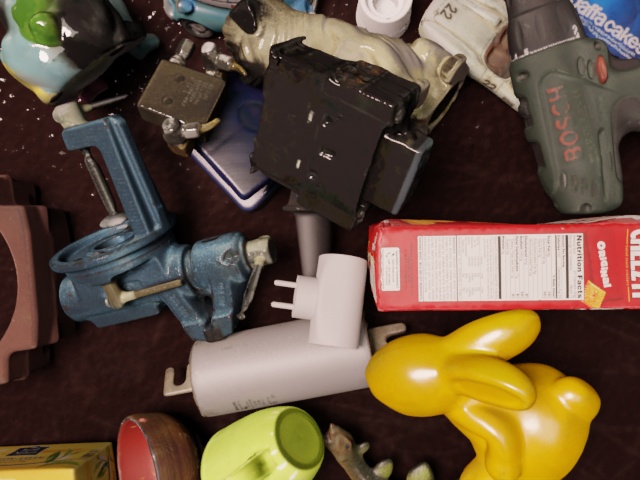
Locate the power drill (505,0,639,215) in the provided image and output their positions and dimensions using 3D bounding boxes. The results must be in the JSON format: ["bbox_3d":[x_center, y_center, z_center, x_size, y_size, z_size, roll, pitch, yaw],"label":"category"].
[{"bbox_3d":[0.266,-0.141,0.440,0.207,0.086,0.231,-7,98,6],"label":"power drill"}]

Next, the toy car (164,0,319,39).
[{"bbox_3d":[-0.080,-0.253,0.509,0.162,0.103,0.109,13,92,5],"label":"toy car"}]

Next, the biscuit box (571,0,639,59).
[{"bbox_3d":[0.304,-0.170,0.506,0.203,0.063,0.059,36,91,2],"label":"biscuit box"}]

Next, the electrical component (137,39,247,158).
[{"bbox_3d":[-0.109,-0.123,0.456,0.078,0.045,0.102,27,71,1],"label":"electrical component"}]

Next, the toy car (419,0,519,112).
[{"bbox_3d":[0.188,-0.169,0.516,0.202,0.056,0.073,36,92,3],"label":"toy car"}]

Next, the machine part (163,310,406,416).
[{"bbox_3d":[-0.034,0.118,0.519,0.243,0.079,0.079,-11,90,2],"label":"machine part"}]

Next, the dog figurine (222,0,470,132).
[{"bbox_3d":[0.026,-0.167,0.499,0.191,0.172,0.121,41,121,13],"label":"dog figurine"}]

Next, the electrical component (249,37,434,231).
[{"bbox_3d":[0.017,-0.077,0.414,0.134,0.058,0.114,28,131,15],"label":"electrical component"}]

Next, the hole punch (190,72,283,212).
[{"bbox_3d":[-0.069,-0.101,0.517,0.116,0.092,0.142,-44,84,-1],"label":"hole punch"}]

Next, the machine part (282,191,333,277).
[{"bbox_3d":[-0.001,-0.002,0.518,0.039,0.084,0.138,2,98,35],"label":"machine part"}]

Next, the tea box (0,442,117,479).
[{"bbox_3d":[-0.291,0.260,0.529,0.170,0.068,0.098,-8,91,12],"label":"tea box"}]

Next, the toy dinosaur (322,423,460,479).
[{"bbox_3d":[0.167,0.348,0.496,0.198,0.105,0.471,-39,87,3],"label":"toy dinosaur"}]

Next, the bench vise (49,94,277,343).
[{"bbox_3d":[-0.162,-0.014,0.494,0.224,0.129,0.240,-10,111,23],"label":"bench vise"}]

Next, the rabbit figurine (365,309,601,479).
[{"bbox_3d":[0.125,0.131,0.443,0.173,0.162,0.122,25,50,0],"label":"rabbit figurine"}]

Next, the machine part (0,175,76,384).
[{"bbox_3d":[-0.357,0.042,0.534,0.201,0.087,0.201,-5,92,4],"label":"machine part"}]

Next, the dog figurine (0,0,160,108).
[{"bbox_3d":[-0.268,-0.233,0.487,0.108,0.192,0.219,-40,104,9],"label":"dog figurine"}]
